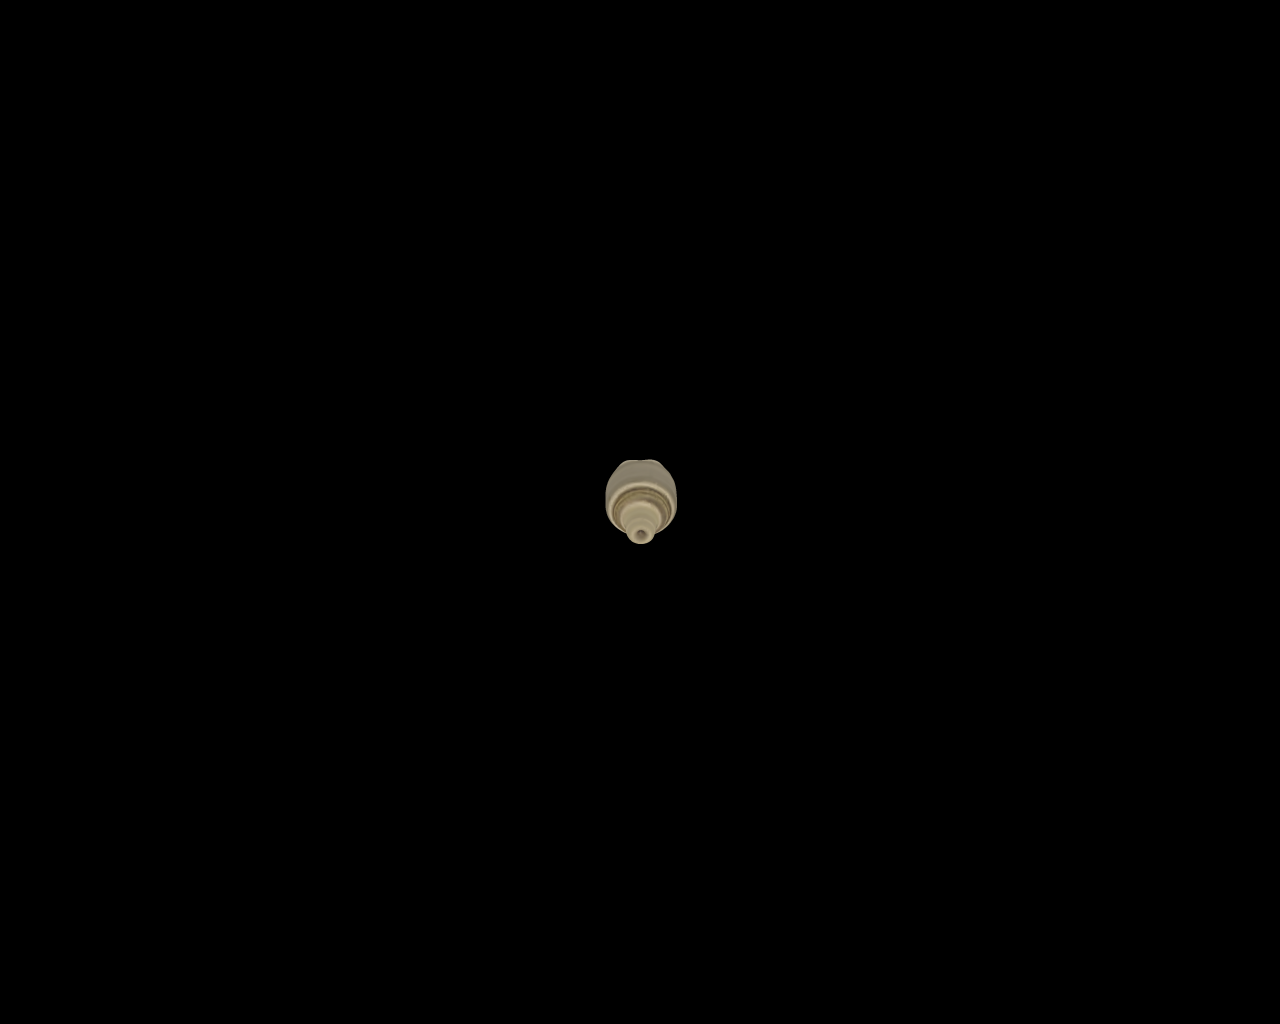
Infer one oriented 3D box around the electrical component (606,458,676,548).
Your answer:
[{"bbox_3d":[0.001,-0.003,0.650,0.043,0.043,0.062,0,33,0],"label":"electrical component"}]
